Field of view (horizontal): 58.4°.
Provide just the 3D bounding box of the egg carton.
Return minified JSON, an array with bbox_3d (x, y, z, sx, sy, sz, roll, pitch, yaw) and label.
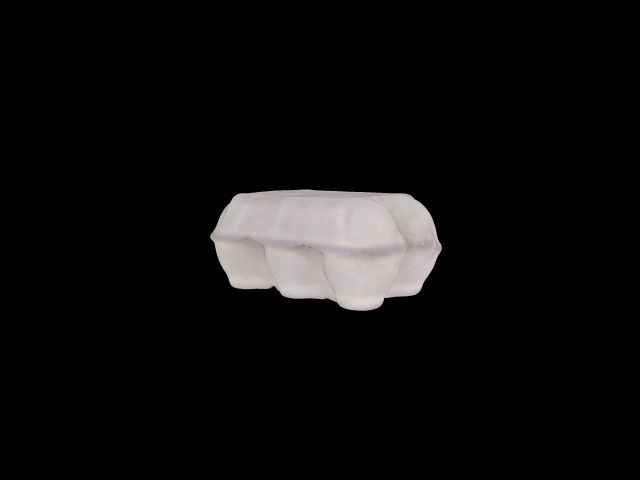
[{"bbox_3d":[0.004,0.001,0.400,0.149,0.069,0.107,5,9,36],"label":"egg carton"}]
